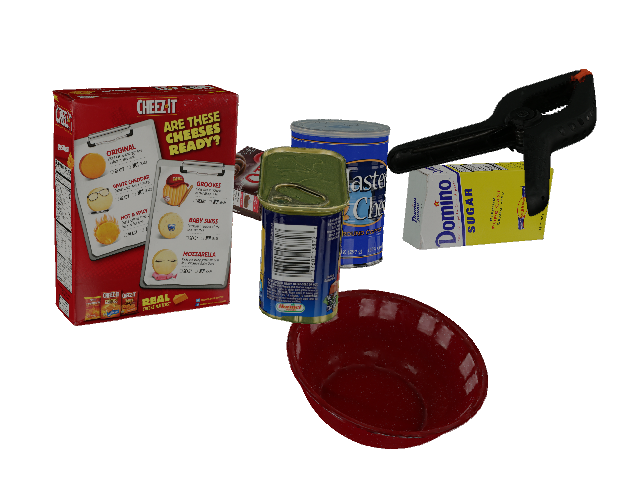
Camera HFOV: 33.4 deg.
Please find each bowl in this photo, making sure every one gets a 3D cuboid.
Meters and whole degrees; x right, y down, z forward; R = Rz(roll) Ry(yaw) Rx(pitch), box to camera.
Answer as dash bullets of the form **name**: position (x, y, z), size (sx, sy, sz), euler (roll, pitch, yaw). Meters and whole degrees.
- **bowl**: position (0.048, 0.112, 0.847), size (0.162, 0.055, 0.162), euler (8, 37, -7)

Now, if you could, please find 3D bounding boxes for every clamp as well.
- **clamp**: position (0.186, -0.092, 0.944), size (0.209, 0.036, 0.165), euler (-31, 38, -25)

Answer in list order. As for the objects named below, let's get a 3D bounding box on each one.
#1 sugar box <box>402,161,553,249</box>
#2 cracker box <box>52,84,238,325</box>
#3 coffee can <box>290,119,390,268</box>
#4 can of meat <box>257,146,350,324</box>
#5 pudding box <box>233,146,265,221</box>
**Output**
- **sugar box**: position (0.186, -0.043, 1.254), size (0.176, 0.093, 0.048), euler (-6, 21, -26)
- **cracker box**: position (-0.168, -0.037, 1.018), size (0.163, 0.214, 0.072), euler (-7, 19, -31)
- **coffee can**: position (0.018, -0.051, 1.112), size (0.103, 0.140, 0.103), euler (2, 13, -1)
- **can of meat**: position (-0.013, -0.004, 0.703), size (0.057, 0.084, 0.102), euler (3, 25, -3)
- **pudding box**: position (-0.082, -0.072, 1.326), size (0.090, 0.039, 0.113), euler (17, 35, 23)
